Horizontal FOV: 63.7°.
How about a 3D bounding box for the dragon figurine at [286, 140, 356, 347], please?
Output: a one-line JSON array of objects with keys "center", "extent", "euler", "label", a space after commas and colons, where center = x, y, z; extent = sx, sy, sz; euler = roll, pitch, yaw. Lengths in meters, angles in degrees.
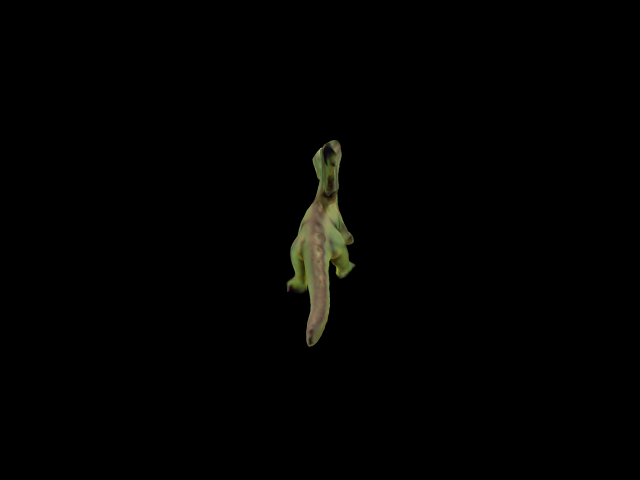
[{"center": [0.003, -0.043, 0.850], "extent": [0.122, 0.238, 0.418], "euler": [0, 27, 0], "label": "dragon figurine"}]
